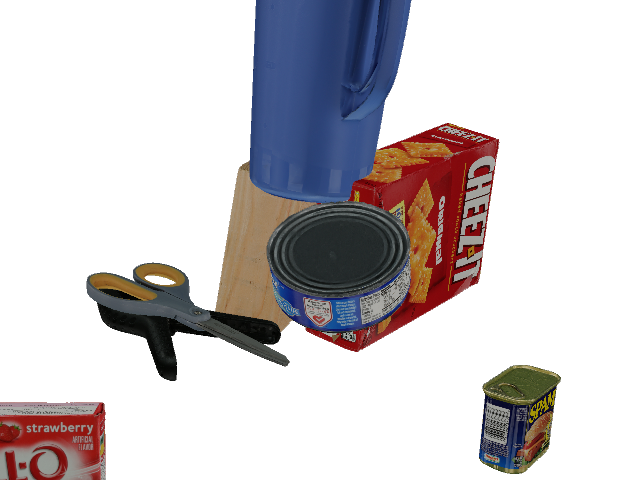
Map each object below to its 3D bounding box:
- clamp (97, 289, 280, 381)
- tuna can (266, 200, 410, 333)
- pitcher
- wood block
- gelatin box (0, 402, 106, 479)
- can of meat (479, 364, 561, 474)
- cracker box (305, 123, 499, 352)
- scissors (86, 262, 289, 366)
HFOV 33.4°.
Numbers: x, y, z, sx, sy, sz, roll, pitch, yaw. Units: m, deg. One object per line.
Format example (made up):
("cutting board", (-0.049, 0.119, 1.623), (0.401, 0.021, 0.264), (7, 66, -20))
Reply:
("clamp", (-0.169, 0.086, 1.119), (0.210, 0.036, 0.164), (19, 20, 28))
("tuna can", (0.012, 0.015, 0.643), (0.086, 0.034, 0.086), (-4, 40, 3))
("pitcher", (0.008, -0.157, 0.906), (0.145, 0.243, 0.149), (9, 16, 11))
("wood block", (-0.065, 0.004, 1.361), (0.090, 0.206, 0.090), (17, 22, 13))
("gelatin box", (-0.154, 0.121, 0.541), (0.089, 0.073, 0.030), (0, 6, -4))
("can of meat", (0.208, 0.187, 1.122), (0.058, 0.084, 0.101), (13, 17, 32))
("cracker box", (0.082, -0.008, 1.017), (0.072, 0.164, 0.213), (22, 29, 34))
("scissors", (-0.100, 0.056, 0.896), (0.202, 0.016, 0.096), (15, 24, 18))
